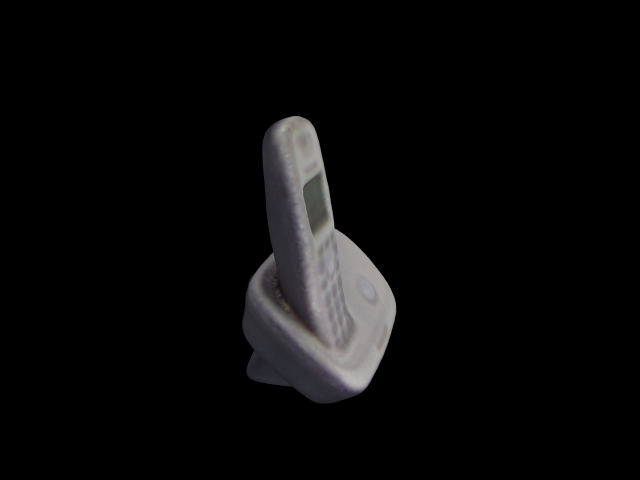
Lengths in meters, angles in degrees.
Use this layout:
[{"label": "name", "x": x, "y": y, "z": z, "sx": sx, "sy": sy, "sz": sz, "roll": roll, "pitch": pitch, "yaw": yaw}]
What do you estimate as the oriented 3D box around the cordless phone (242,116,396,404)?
[{"label": "cordless phone", "x": 0.004, "y": 0.001, "z": 0.400, "sx": 0.094, "sy": 0.185, "sz": 0.148, "roll": 6, "pitch": 24, "yaw": 14}]
